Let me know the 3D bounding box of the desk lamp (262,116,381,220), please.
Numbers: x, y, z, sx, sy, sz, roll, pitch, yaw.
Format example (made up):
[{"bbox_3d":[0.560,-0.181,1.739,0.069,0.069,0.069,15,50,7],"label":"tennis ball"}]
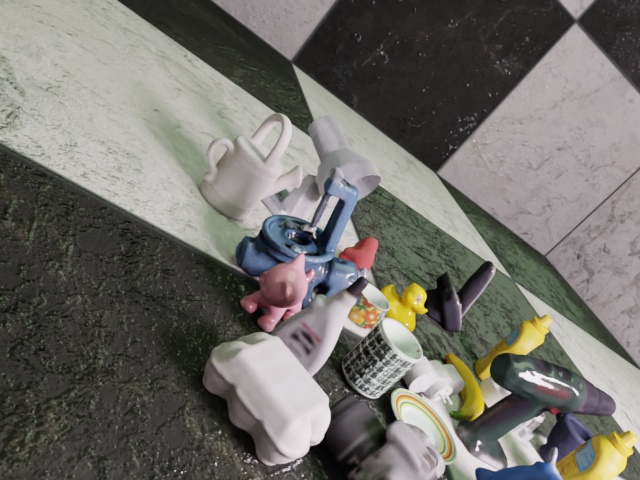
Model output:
[{"bbox_3d":[-0.008,-0.125,1.137,0.203,0.213,0.118,50,21,22],"label":"desk lamp"}]

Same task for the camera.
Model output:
[{"bbox_3d":[0.071,0.246,0.678,0.136,0.100,0.144,50,21,21],"label":"camera"}]

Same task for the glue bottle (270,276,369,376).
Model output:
[{"bbox_3d":[0.001,0.107,0.731,0.078,0.173,0.037,43,20,6],"label":"glue bottle"}]

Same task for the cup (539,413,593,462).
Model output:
[{"bbox_3d":[0.474,0.394,1.123,0.092,0.095,0.117,33,21,-23],"label":"cup"}]

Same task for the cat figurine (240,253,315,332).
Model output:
[{"bbox_3d":[-0.047,0.068,0.806,0.067,0.117,0.128,46,20,14],"label":"cat figurine"}]

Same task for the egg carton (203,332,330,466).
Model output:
[{"bbox_3d":[-0.057,0.173,0.639,0.150,0.069,0.107,47,20,15],"label":"egg carton"}]

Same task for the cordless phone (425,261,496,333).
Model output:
[{"bbox_3d":[0.332,0.109,1.321,0.094,0.185,0.147,36,20,-15],"label":"cordless phone"}]

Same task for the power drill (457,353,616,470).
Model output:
[{"bbox_3d":[0.341,0.283,0.942,0.230,0.208,0.075,33,21,-22],"label":"power drill"}]

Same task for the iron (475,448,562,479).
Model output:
[{"bbox_3d":[0.286,0.388,0.718,0.119,0.141,0.258,35,21,-18],"label":"iron"}]

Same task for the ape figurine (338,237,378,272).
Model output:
[{"bbox_3d":[0.084,0.031,1.162,0.078,0.092,0.076,31,22,-27],"label":"ape figurine"}]

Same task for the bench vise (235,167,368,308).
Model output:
[{"bbox_3d":[0.004,-0.005,0.899,0.208,0.219,0.121,23,27,-42],"label":"bench vise"}]

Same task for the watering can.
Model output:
[{"bbox_3d":[-0.109,-0.135,1.001,0.173,0.194,0.100,10,36,-55],"label":"watering can"}]

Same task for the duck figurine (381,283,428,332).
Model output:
[{"bbox_3d":[0.171,0.122,1.142,0.078,0.086,0.104,14,34,-52],"label":"duck figurine"}]
